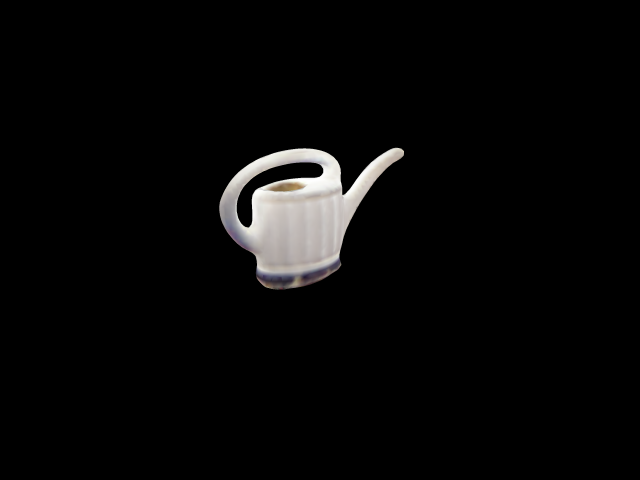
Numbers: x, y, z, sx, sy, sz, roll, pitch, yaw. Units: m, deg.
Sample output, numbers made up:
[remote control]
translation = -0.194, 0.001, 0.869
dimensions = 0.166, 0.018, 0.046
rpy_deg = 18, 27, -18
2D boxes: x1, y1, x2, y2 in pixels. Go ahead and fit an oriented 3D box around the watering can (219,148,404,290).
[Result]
[watering can]
translation = 0.003, -0.043, 0.850
dimensions = 0.349, 0.221, 0.105
rpy_deg = -12, 22, -30
